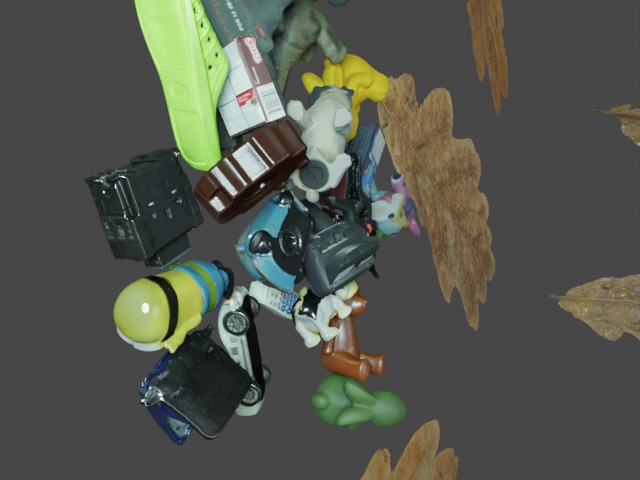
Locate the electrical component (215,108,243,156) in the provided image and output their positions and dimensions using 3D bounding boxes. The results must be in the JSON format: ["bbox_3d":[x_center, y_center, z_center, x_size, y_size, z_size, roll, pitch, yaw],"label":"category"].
[{"bbox_3d":[-0.143,-0.163,0.789,0.078,0.045,0.102,-89,173,-73],"label":"electrical component"}]

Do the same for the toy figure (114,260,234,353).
[{"bbox_3d":[-0.183,0.071,0.684,0.180,0.082,0.089,-34,123,-53],"label":"toy figure"}]

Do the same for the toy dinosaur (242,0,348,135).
[{"bbox_3d":[-0.047,-0.373,0.898,0.198,0.105,0.471,21,70,-50],"label":"toy dinosaur"}]

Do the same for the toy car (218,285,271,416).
[{"bbox_3d":[-0.117,0.168,0.818,0.073,0.056,0.201,-61,144,-74],"label":"toy car"}]

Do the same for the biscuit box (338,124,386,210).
[{"bbox_3d":[0.084,-0.157,1.162,0.059,0.063,0.203,57,45,-45],"label":"biscuit box"}]

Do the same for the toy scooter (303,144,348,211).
[{"bbox_3d":[0.006,-0.119,1.019,0.184,0.075,0.135,-18,108,-63],"label":"toy scooter"}]

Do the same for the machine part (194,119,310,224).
[{"bbox_3d":[-0.092,-0.090,0.745,0.056,0.179,0.179,52,35,2],"label":"machine part"}]

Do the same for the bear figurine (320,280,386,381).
[{"bbox_3d":[0.066,0.167,1.077,0.120,0.132,0.195,15,84,-60],"label":"bear figurine"}]

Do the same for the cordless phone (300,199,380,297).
[{"bbox_3d":[-0.003,-0.002,0.934,0.146,0.184,0.088,-28,151,-40],"label":"cordless phone"}]

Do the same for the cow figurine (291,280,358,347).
[{"bbox_3d":[0.007,0.106,0.975,0.098,0.068,0.167,54,38,-13],"label":"cow figurine"}]

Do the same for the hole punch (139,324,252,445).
[{"bbox_3d":[-0.173,0.197,0.718,0.115,0.092,0.142,48,46,-10],"label":"hole punch"}]

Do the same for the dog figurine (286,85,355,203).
[{"bbox_3d":[0.009,-0.167,0.901,0.190,0.121,0.172,-60,171,-68],"label":"dog figurine"}]

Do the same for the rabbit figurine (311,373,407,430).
[{"bbox_3d":[0.081,0.314,1.059,0.159,0.170,0.121,33,62,-57],"label":"rabbit figurine"}]

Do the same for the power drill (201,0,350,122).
[{"bbox_3d":[-0.059,-0.314,0.771,0.232,0.207,0.086,53,-1,-10],"label":"power drill"}]

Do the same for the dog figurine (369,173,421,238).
[{"bbox_3d":[0.173,-0.050,1.275,0.219,0.109,0.191,56,36,-49],"label":"dog figurine"}]

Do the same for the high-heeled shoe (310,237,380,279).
[{"bbox_3d":[0.024,0.010,1.079,0.248,0.145,0.086,24,111,-35],"label":"high-heeled shoe"}]

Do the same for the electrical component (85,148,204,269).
[{"bbox_3d":[-0.207,-0.034,0.662,0.115,0.058,0.134,-44,127,-49],"label":"electrical component"}]

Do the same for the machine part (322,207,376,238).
[{"bbox_3d":[0.057,-0.034,1.116,0.139,0.084,0.039,11,110,-49],"label":"machine part"}]

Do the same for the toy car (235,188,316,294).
[{"bbox_3d":[-0.079,0.002,0.840,0.109,0.103,0.161,44,48,-40],"label":"toy car"}]

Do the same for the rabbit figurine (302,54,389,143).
[{"bbox_3d":[0.047,-0.273,1.031,0.162,0.122,0.173,40,52,-44],"label":"rabbit figurine"}]
